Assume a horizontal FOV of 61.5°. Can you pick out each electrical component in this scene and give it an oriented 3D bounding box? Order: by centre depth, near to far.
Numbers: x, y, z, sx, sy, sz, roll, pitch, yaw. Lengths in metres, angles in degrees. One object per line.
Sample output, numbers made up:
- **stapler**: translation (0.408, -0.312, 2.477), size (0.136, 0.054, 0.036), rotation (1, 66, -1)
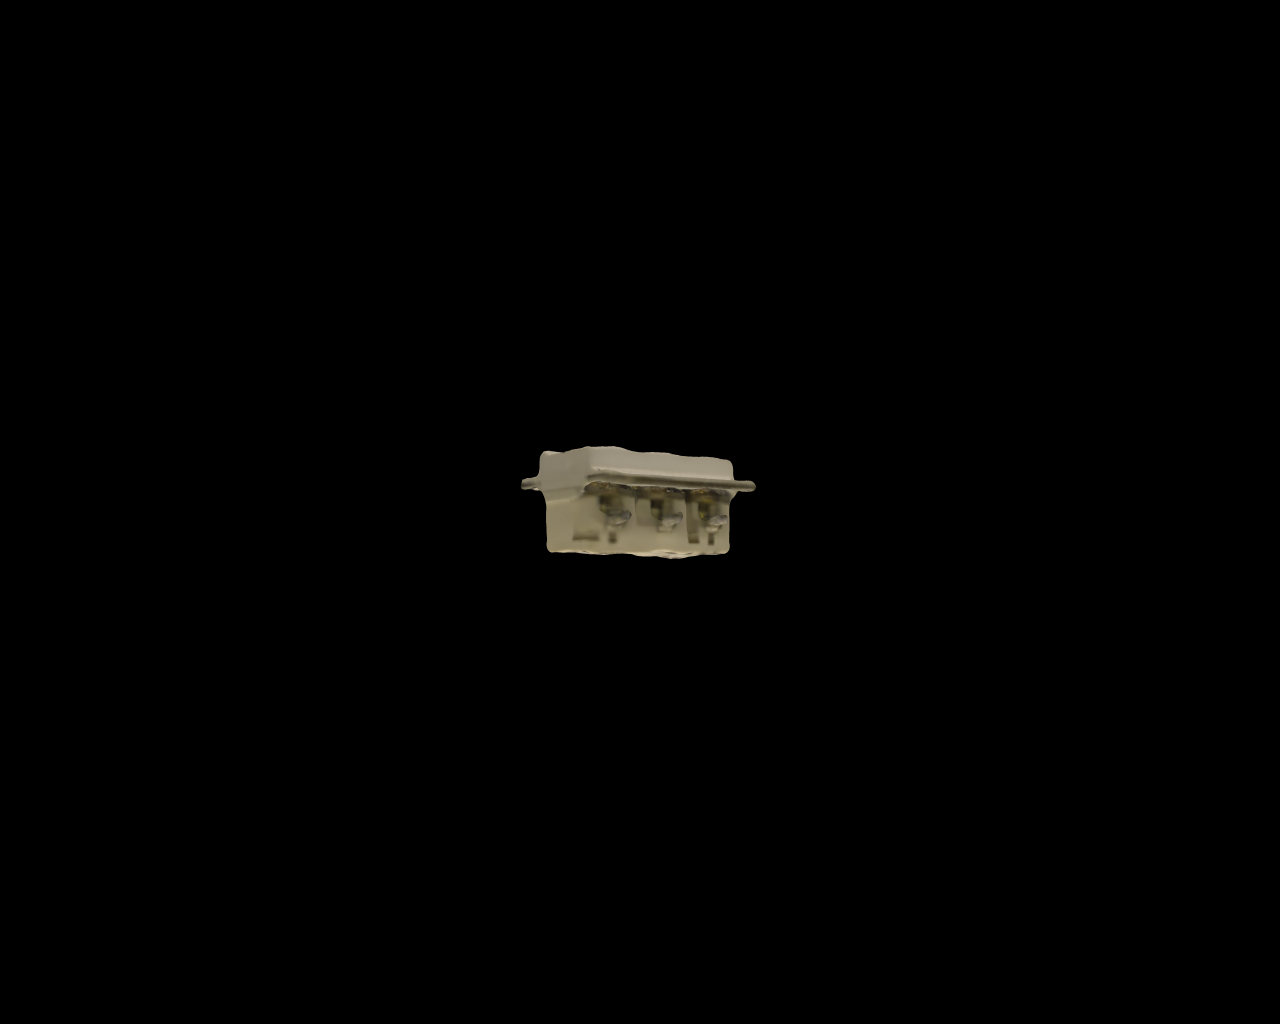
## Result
- **electrical component**: translation (0.001, -0.003, 0.650), size (0.121, 0.063, 0.078), rotation (4, -6, -43)
